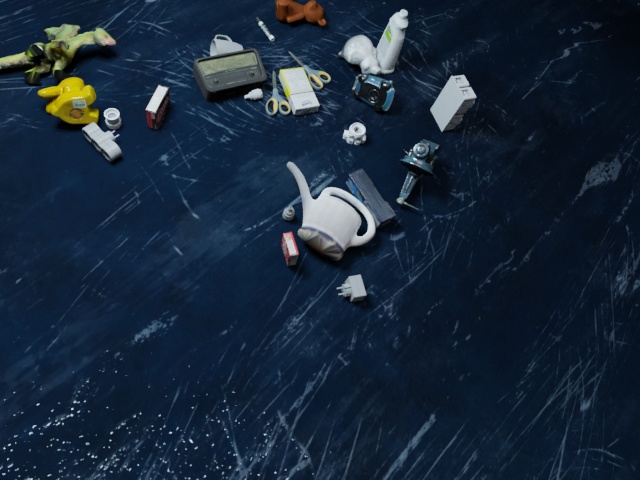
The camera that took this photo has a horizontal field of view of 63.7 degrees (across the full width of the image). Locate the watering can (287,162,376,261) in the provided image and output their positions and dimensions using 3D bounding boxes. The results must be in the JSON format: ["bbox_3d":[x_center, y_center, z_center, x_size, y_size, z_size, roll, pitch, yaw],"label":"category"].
[{"bbox_3d":[0.005,-0.079,1.576,0.347,0.102,0.229,32,61,-2],"label":"watering can"}]

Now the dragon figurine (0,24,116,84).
[{"bbox_3d":[-0.873,-0.620,1.661,0.410,0.119,0.249,-4,44,1],"label":"dragon figurine"}]

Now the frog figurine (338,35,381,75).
[{"bbox_3d":[0.165,-0.688,1.930,0.139,0.120,0.161,-19,57,-42],"label":"frog figurine"}]
